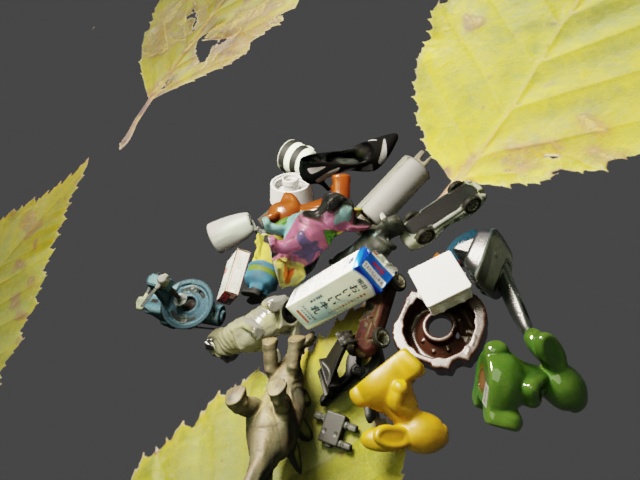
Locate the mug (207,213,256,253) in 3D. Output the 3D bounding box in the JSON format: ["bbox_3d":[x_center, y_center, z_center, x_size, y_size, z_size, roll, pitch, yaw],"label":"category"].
[{"bbox_3d":[-0.216,-0.026,1.350,0.107,0.080,0.109,-22,16,7],"label":"mug"}]

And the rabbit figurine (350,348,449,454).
[{"bbox_3d":[0.144,0.297,0.927,0.162,0.122,0.173,-34,77,-28],"label":"rabbit figurine"}]

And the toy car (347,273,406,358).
[{"bbox_3d":[0.108,0.140,1.051,0.089,0.053,0.202,-31,27,47],"label":"toy car"}]

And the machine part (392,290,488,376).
[{"bbox_3d":[0.228,0.167,1.013,0.179,0.056,0.179,-12,55,18],"label":"machine part"}]

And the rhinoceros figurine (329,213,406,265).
[{"bbox_3d":[0.103,0.022,1.137,0.190,0.073,0.112,-40,31,25],"label":"rhinoceros figurine"}]

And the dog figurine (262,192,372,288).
[{"bbox_3d":[-0.002,-0.003,1.138,0.219,0.191,0.109,-14,32,-3],"label":"dog figurine"}]

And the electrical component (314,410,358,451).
[{"bbox_3d":[0.025,0.359,1.015,0.094,0.021,0.063,11,67,30],"label":"electrical component"}]

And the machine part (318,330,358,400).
[{"bbox_3d":[0.028,0.228,1.011,0.084,0.039,0.138,-98,26,-56],"label":"machine part"}]

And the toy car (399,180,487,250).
[{"bbox_3d":[0.258,-0.055,1.138,0.202,0.056,0.074,-34,45,2],"label":"toy car"}]

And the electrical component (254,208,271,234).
[{"bbox_3d":[-0.117,-0.048,1.325,0.102,0.045,0.078,-36,53,2],"label":"electrical component"}]

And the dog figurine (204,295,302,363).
[{"bbox_3d":[-0.146,0.186,1.171,0.191,0.121,0.172,-6,23,43],"label":"dog figurine"}]

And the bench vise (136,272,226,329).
[{"bbox_3d":[-0.334,0.131,1.212,0.224,0.240,0.129,18,66,17],"label":"bench vise"}]

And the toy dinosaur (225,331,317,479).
[{"bbox_3d":[-0.081,0.326,0.951,0.105,0.198,0.471,-6,26,23],"label":"toy dinosaur"}]

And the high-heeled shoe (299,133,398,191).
[{"bbox_3d":[0.065,-0.209,1.272,0.249,0.145,0.086,-38,52,3],"label":"high-heeled shoe"}]

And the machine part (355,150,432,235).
[{"bbox_3d":[0.162,-0.104,1.202,0.243,0.079,0.079,-47,52,-7],"label":"machine part"}]

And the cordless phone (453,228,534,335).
[{"bbox_3d":[0.323,0.084,0.959,0.089,0.146,0.184,-29,51,18],"label":"cordless phone"}]

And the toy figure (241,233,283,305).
[{"bbox_3d":[-0.119,0.061,1.236,0.089,0.082,0.180,14,56,3],"label":"toy figure"}]

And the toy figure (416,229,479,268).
[{"bbox_3d":[0.263,0.040,1.074,0.154,0.064,0.058,-37,89,7],"label":"toy figure"}]

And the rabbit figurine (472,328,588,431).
[{"bbox_3d":[0.350,0.225,0.882,0.170,0.121,0.159,5,88,1],"label":"rabbit figurine"}]

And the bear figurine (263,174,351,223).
[{"bbox_3d":[-0.031,-0.079,1.231,0.196,0.120,0.132,2,79,1],"label":"bear figurine"}]
